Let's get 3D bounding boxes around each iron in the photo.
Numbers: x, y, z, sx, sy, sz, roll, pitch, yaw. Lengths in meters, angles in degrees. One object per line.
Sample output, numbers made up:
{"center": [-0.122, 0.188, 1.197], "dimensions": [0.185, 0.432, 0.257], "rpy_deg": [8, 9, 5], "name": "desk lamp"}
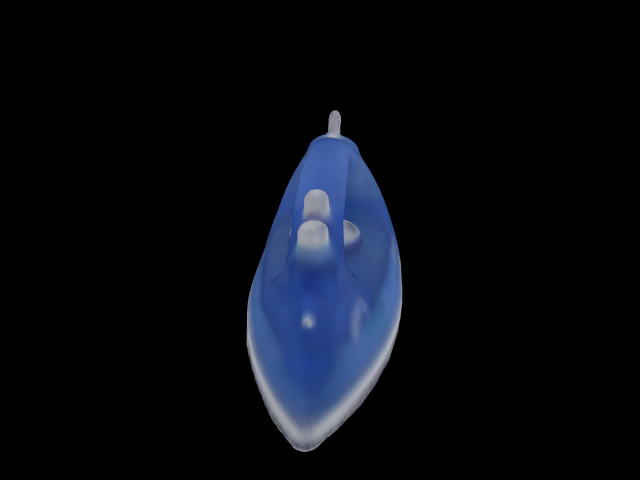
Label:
{"center": [0.004, 0.001, 0.400], "dimensions": [0.118, 0.141, 0.258], "rpy_deg": [2, 23, 4], "name": "iron"}
